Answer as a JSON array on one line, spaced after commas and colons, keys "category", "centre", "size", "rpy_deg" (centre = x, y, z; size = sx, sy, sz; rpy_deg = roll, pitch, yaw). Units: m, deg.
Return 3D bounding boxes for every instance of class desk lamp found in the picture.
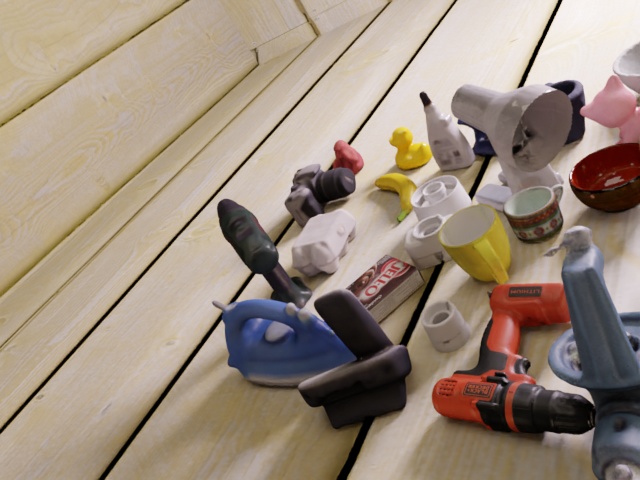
[{"category": "desk lamp", "centre": [0.293, -0.143, 0.880], "size": [0.118, 0.214, 0.202], "rpy_deg": [-39, 26, -10]}]

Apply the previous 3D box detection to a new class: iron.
[{"category": "iron", "centre": [-0.056, 0.140, 0.884], "size": [0.257, 0.142, 0.119], "rpy_deg": [-9, 35, 41]}]

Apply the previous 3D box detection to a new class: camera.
[{"category": "camera", "centre": [0.002, -0.119, 1.308], "size": [0.136, 0.101, 0.143], "rpy_deg": [-12, 33, 38]}]

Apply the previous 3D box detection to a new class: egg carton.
[{"category": "egg carton", "centre": [0.010, 0.004, 1.123], "size": [0.107, 0.069, 0.150], "rpy_deg": [-13, 33, 37]}]

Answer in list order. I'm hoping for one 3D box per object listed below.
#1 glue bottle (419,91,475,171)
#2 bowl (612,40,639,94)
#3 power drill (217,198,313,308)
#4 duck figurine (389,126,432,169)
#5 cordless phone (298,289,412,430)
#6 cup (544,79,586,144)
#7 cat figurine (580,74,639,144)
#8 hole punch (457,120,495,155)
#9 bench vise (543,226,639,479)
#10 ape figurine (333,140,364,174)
[{"category": "glue bottle", "centre": [0.236, -0.215, 1.118], "size": [0.077, 0.173, 0.037], "rpy_deg": [-4, 39, 46]}, {"category": "bowl", "centre": [0.584, -0.288, 0.952], "size": [0.167, 0.075, 0.167], "rpy_deg": [-27, 27, 15]}, {"category": "power drill", "centre": [-0.107, 0.032, 1.051], "size": [0.075, 0.209, 0.229], "rpy_deg": [-37, 26, -6]}, {"category": "duck figurine", "centre": [0.194, -0.209, 1.257], "size": [0.078, 0.086, 0.104], "rpy_deg": [-45, 28, -21]}, {"category": "cordless phone", "centre": [0.023, 0.143, 0.736], "size": [0.147, 0.185, 0.094], "rpy_deg": [-27, 27, 15]}, {"category": "cup", "centre": [0.422, -0.223, 1.005], "size": [0.091, 0.095, 0.118], "rpy_deg": [-24, 28, 20]}, {"category": "cat figurine", "centre": [0.475, -0.200, 0.877], "size": [0.127, 0.118, 0.067], "rpy_deg": [-5, 38, 45]}, {"category": "hole punch", "centre": [0.338, -0.228, 1.116], "size": [0.101, 0.091, 0.108], "rpy_deg": [-44, 28, -20]}, {"category": "bench vise", "centre": [0.259, 0.106, 0.484], "size": [0.121, 0.220, 0.207], "rpy_deg": [-25, 27, 19]}, {"category": "ape figurine", "centre": [0.063, -0.201, 1.389], "size": [0.076, 0.092, 0.077], "rpy_deg": [-44, 28, -20]}]
